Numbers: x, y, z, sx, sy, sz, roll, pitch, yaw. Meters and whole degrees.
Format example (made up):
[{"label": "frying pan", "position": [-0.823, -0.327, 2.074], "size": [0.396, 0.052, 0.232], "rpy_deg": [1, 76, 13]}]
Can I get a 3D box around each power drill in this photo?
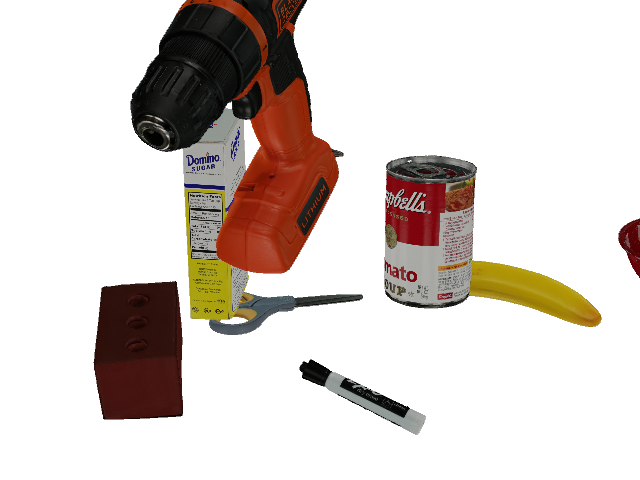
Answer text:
[{"label": "power drill", "position": [-0.040, -0.068, 0.614], "size": [0.057, 0.184, 0.188], "rpy_deg": [14, -39, 18]}]

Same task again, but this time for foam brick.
[{"label": "foam brick", "position": [-0.118, 0.072, 0.700], "size": [0.053, 0.051, 0.078], "rpy_deg": [-4, 37, -5]}]

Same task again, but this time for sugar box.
[{"label": "sugar box", "position": [-0.095, -0.025, 0.980], "size": [0.048, 0.176, 0.093], "rpy_deg": [1, 25, 7]}]

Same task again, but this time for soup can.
[{"label": "soup can", "position": [0.083, -0.007, 0.813], "size": [0.068, 0.102, 0.068], "rpy_deg": [0, 19, 0]}]

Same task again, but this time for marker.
[{"label": "marker", "position": [0.036, 0.138, 0.948], "size": [0.121, 0.020, 0.020], "rpy_deg": [25, 7, 16]}]

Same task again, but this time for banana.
[{"label": "banana", "position": [0.190, 0.053, 1.106], "size": [0.198, 0.037, 0.069], "rpy_deg": [8, 40, 12]}]

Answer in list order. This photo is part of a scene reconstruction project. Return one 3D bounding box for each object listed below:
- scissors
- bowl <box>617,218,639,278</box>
[{"label": "scissors", "position": [-0.044, 0.080, 1.202], "size": [0.201, 0.016, 0.096], "rpy_deg": [3, 25, -8]}, {"label": "bowl", "position": [0.402, 0.024, 1.150], "size": [0.162, 0.055, 0.162], "rpy_deg": [-2, 24, 1]}]
